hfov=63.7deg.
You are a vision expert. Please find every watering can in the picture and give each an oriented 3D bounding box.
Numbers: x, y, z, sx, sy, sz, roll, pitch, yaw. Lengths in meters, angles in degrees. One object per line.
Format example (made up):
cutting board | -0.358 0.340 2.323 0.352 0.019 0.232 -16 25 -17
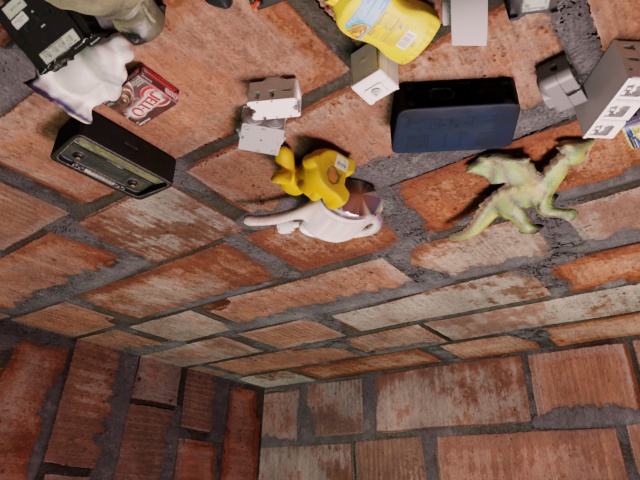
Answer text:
watering can | 0.004 -0.063 1.247 0.347 0.106 0.220 6 152 -20

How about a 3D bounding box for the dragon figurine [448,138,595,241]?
dragon figurine | 0.426 -0.118 1.181 0.406 0.125 0.239 -23 126 34

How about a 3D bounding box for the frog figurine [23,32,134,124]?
frog figurine | -0.392 -0.293 0.866 0.136 0.124 0.159 40 95 -20
